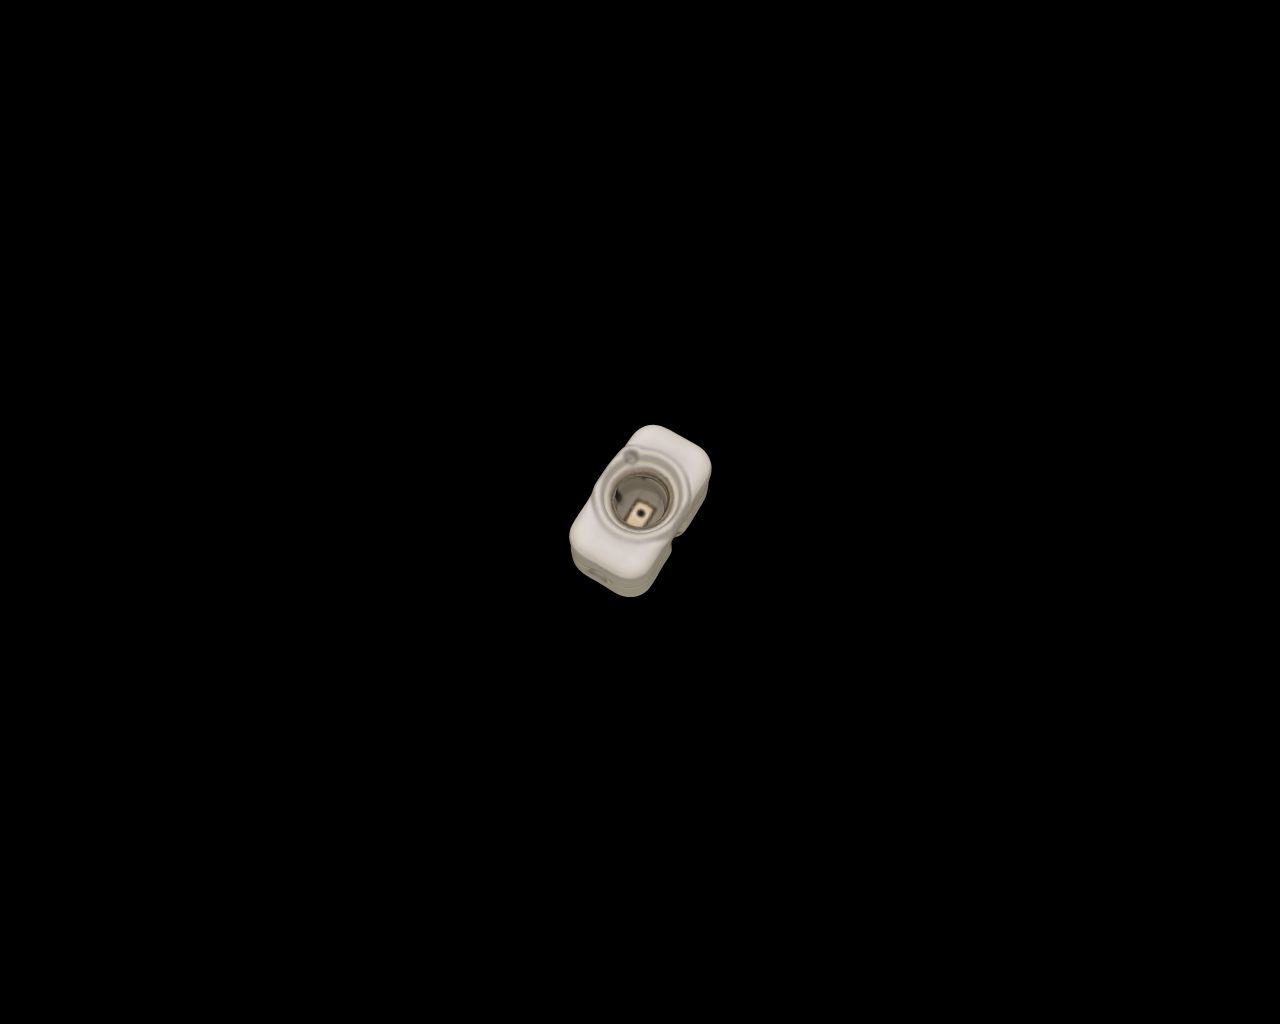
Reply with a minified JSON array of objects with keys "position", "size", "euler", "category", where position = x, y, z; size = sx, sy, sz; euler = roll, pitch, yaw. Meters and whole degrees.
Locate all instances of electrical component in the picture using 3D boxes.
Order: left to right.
[{"position":[0.001,-0.003,0.650],"size":[0.054,0.095,0.059],"euler":[30,-15,9],"category":"electrical component"}]
